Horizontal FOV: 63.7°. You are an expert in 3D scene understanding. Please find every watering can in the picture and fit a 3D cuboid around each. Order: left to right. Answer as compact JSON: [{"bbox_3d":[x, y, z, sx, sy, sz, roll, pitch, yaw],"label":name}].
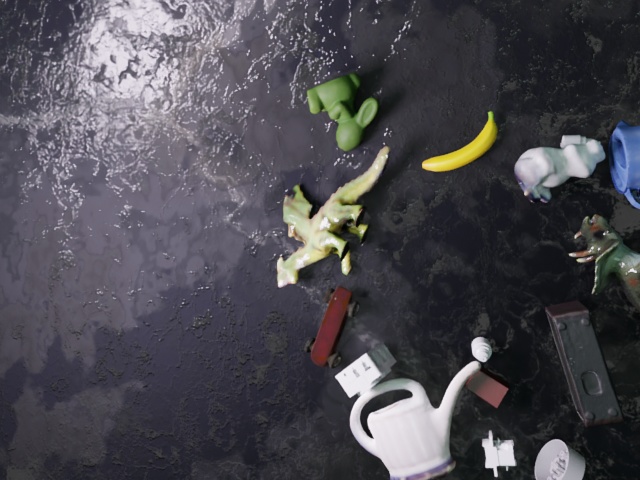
[{"bbox_3d":[0.225,0.405,1.121,0.344,0.226,0.104,-28,-12,27],"label":"watering can"}]

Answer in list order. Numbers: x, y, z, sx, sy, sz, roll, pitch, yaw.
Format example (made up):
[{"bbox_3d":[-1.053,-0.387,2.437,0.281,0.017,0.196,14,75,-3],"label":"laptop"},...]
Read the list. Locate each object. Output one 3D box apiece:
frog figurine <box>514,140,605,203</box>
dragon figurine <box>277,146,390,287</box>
[{"bbox_3d":[0.486,-0.158,1.056,0.137,0.125,0.157,15,-51,-36],"label":"frog figurine"},{"bbox_3d":[0.004,-0.063,1.252,0.244,0.409,0.121,23,3,28],"label":"dragon figurine"}]
